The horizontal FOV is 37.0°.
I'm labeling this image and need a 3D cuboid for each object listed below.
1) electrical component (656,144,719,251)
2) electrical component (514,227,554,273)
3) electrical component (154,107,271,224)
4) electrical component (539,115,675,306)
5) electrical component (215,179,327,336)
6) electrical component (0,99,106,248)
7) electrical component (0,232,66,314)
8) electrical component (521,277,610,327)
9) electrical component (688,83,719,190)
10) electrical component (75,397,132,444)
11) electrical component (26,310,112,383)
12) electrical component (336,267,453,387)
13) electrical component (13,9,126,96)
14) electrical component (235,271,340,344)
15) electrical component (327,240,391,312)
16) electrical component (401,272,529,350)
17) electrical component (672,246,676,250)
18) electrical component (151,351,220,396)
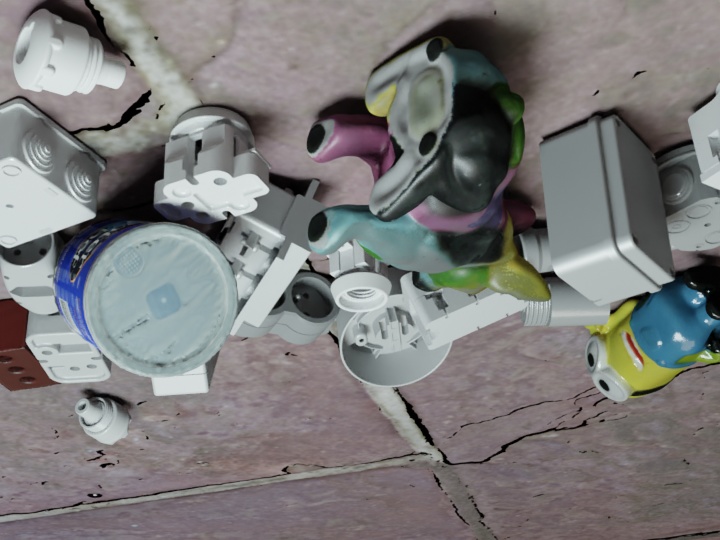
[{"bbox_3d":[0.252,-0.054,0.796,0.080,0.051,0.080,-2,150,-1],"label":"electrical component"},{"bbox_3d":[0.149,-0.016,0.864,0.046,0.040,0.040,-7,150,-6],"label":"electrical component"},{"bbox_3d":[-0.100,-0.072,0.725,0.078,0.057,0.058,-15,148,19],"label":"electrical component"},{"bbox_3d":[0.172,-0.042,0.749,0.057,0.113,0.078,-21,146,33],"label":"electrical component"},{"bbox_3d":[-0.079,-0.014,0.819,0.063,0.078,0.121,28,143,-8],"label":"electrical component"},{"bbox_3d":[-0.237,-0.062,0.737,0.100,0.048,0.100,-17,148,23],"label":"electrical component"},{"bbox_3d":[-0.236,-0.002,0.845,0.079,0.043,0.077,-2,150,-3],"label":"electrical component"},{"bbox_3d":[0.172,0.028,0.936,0.081,0.043,0.043,-2,150,-2],"label":"electrical component"},{"bbox_3d":[0.312,-0.086,0.735,0.150,0.061,0.089,16,145,-29],"label":"electrical component"},{"bbox_3d":[-0.268,0.151,1.107,0.043,0.043,0.062,-14,147,18],"label":"electrical component"},{"bbox_3d":[-0.246,0.050,0.919,0.054,0.059,0.095,-3,150,0],"label":"electrical component"},{"bbox_3d":[0.028,0.047,0.928,0.099,0.064,0.099,-9,141,-7],"label":"electrical component"},{"bbox_3d":[-0.172,-0.125,0.642,0.062,0.048,0.048,12,147,-37],"label":"electrical component"},{"bbox_3d":[-0.094,0.033,0.911,0.138,0.052,0.073,11,147,-23],"label":"electrical component"},{"bbox_3d":[0.000,0.000,0.860,0.048,0.055,0.066,-18,147,24],"label":"electrical component"},{"bbox_3d":[0.082,0.014,0.860,0.089,0.055,0.050,-24,151,-6],"label":"electrical component"},{"bbox_3d":[0.233,-0.017,0.875,0.061,0.035,0.035,-14,148,13],"label":"electrical component"},{"bbox_3d":[-0.154,0.056,0.933,0.047,0.083,0.075,-4,112,2],"label":"electrical component"}]
